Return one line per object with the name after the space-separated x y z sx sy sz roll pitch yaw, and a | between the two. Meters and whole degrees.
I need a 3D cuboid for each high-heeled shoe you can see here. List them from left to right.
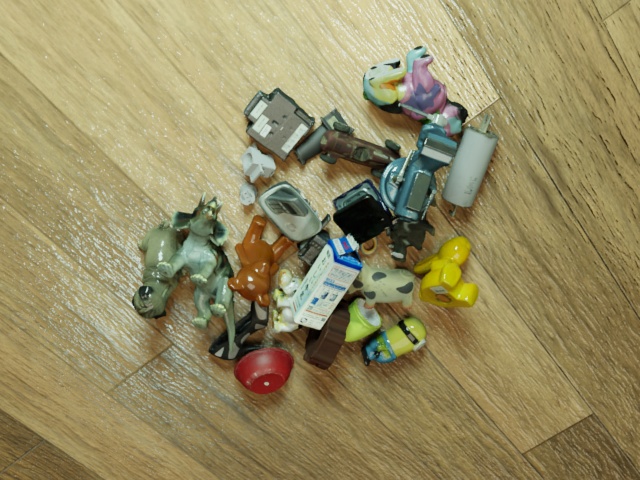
-0.203 0.202 1.337 0.145 0.086 0.248 4 121 -7 | high-heeled shoe

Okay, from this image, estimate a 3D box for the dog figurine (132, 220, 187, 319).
-0.363 0.064 1.203 0.121 0.191 0.172 -7 114 -1 | dog figurine

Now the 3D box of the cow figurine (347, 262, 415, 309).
0.136 0.102 1.317 0.195 0.085 0.127 3 121 -3 | cow figurine

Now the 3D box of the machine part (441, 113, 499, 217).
0.336 -0.163 1.207 0.079 0.079 0.243 12 113 -10 | machine part

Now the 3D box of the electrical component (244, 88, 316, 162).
-0.093 -0.253 1.144 0.134 0.058 0.115 38 106 -19 | electrical component

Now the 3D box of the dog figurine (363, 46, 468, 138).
0.205 -0.276 1.130 0.192 0.108 0.219 -23 118 6 | dog figurine

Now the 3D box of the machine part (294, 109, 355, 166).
0.002 -0.220 1.179 0.139 0.039 0.084 -40 120 12 | machine part

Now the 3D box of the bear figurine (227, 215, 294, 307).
-0.136 0.049 1.209 0.120 0.196 0.132 31 108 -14 | bear figurine

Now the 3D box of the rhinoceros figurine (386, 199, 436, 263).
0.211 -0.036 1.261 0.112 0.073 0.190 2 115 -7 | rhinoceros figurine

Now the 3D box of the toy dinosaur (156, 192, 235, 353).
-0.253 0.072 1.243 0.131 0.192 0.404 5 135 16 | toy dinosaur

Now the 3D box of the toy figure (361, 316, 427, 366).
0.193 0.266 1.402 0.180 0.082 0.089 -22 117 9 | toy figure

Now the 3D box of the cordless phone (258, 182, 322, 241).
-0.045 -0.056 1.165 0.089 0.184 0.146 -44 113 -10 | cordless phone

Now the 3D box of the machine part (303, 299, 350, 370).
0.016 0.224 1.322 0.056 0.179 0.179 23 112 -11 | machine part

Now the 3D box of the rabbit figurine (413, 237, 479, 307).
0.310 0.073 1.289 0.122 0.173 0.162 32 154 -17 | rabbit figurine

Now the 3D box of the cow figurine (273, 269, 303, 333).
-0.067 0.151 1.333 0.098 0.068 0.167 3 119 -12 | cow figurine

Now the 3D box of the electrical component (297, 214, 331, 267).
-0.003 -0.004 1.262 0.047 0.075 0.119 37 105 -19 | electrical component

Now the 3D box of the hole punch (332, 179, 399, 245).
0.097 -0.064 1.231 0.142 0.092 0.115 -31 122 17 | hole punch

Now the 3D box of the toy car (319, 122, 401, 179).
0.093 -0.190 1.172 0.202 0.053 0.089 14 112 -27 | toy car

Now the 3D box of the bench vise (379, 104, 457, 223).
0.187 -0.146 1.104 0.129 0.241 0.223 7 92 -9 | bench vise
